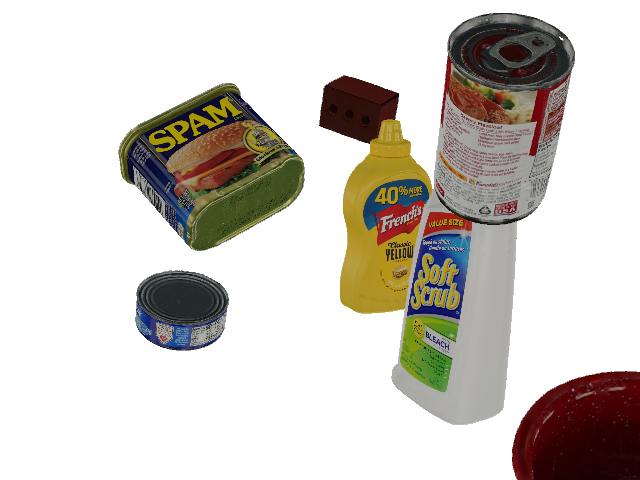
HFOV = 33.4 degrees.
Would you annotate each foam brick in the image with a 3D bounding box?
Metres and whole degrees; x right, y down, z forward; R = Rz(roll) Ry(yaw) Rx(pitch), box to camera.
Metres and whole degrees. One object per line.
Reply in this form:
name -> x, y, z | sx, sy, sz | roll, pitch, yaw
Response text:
foam brick -> 0.045, -0.153, 1.251 | 0.078, 0.053, 0.051 | 21, 33, 23

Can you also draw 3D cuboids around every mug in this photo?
mug -> 0.123, 0.108, 0.375 | 0.117, 0.081, 0.093 | 5, 37, 8

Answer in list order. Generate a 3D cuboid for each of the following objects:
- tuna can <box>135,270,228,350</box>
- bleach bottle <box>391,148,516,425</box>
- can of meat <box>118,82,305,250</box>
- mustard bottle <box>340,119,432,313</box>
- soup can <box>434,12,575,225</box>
tuna can -> -0.130, 0.065, 1.001 | 0.086, 0.034, 0.086 | 7, 31, -5
bleach bottle -> 0.111, 0.016, 0.855 | 0.068, 0.251, 0.103 | -11, 25, -30
can of meat -> -0.073, -0.050, 0.737 | 0.102, 0.084, 0.057 | -31, -29, -25
mustard bottle -> 0.068, -0.026, 1.079 | 0.096, 0.192, 0.058 | -7, 17, -27
soup can -> 0.102, -0.067, 0.604 | 0.068, 0.068, 0.102 | 0, -44, 0
